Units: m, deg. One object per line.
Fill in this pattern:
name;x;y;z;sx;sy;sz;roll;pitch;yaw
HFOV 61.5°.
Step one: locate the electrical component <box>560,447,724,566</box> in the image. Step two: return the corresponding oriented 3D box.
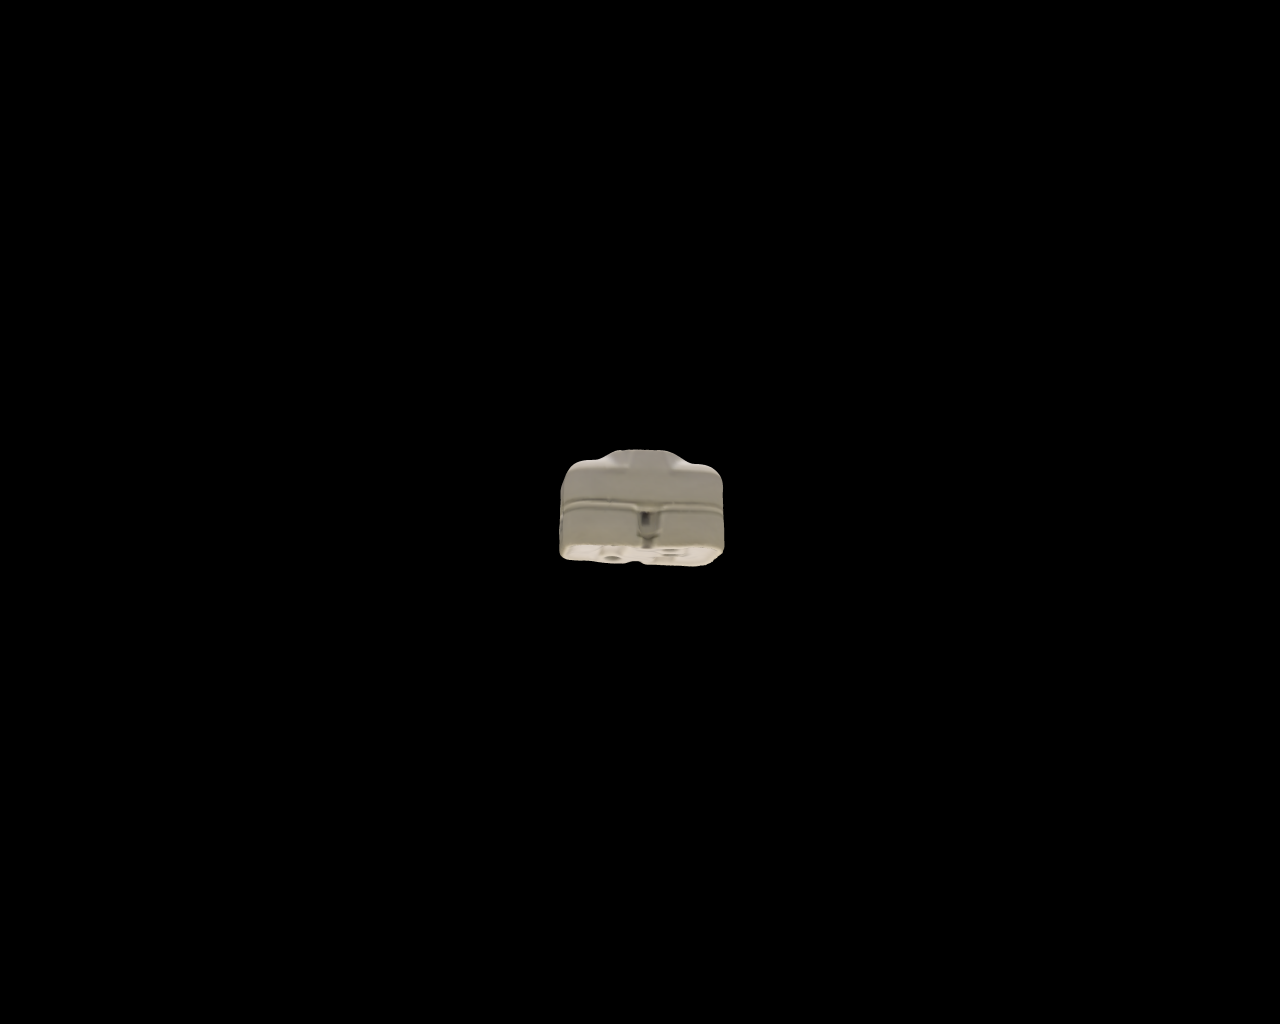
electrical component;0.001;-0.003;0.650;0.095;0.059;0.053;3;-15;-9
